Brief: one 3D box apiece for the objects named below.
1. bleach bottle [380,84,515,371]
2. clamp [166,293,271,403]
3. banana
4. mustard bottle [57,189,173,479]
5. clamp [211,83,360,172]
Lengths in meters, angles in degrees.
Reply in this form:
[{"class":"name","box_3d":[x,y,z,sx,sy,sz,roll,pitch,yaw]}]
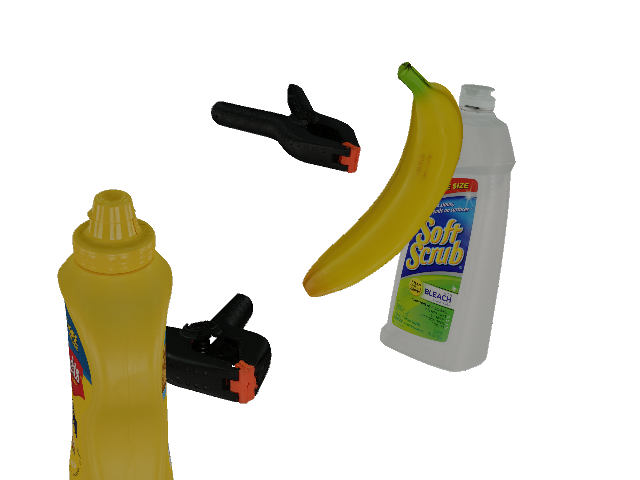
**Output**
[{"class":"bleach bottle","box_3d":[0.118,-0.015,0.960,0.103,0.251,0.067,20,22,39]},{"class":"clamp","box_3d":[-0.093,0.085,0.893,0.164,0.036,0.210,-10,16,-32]},{"class":"banana","box_3d":[0.049,-0.034,0.726,0.069,0.198,0.037,13,35,-14]},{"class":"mustard bottle","box_3d":[-0.108,0.062,0.569,0.058,0.192,0.096,-3,30,-14]},{"class":"clamp","box_3d":[-0.031,-0.116,1.107,0.120,0.039,0.172,-20,37,-28]}]
